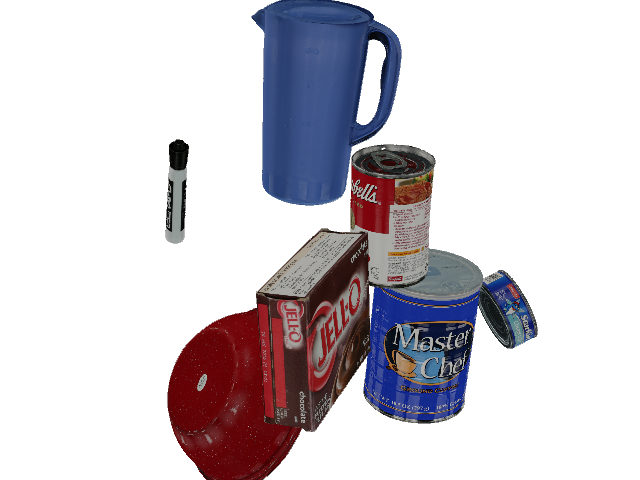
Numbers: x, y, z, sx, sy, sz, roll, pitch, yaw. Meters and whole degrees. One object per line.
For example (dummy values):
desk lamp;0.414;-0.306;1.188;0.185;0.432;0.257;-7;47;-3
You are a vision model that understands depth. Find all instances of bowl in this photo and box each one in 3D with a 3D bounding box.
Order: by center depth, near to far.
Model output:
bowl;-0.079;0.124;0.894;0.055;0.162;0.162;25;-16;-38

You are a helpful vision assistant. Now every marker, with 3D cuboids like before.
marker;-0.139;-0.047;1.031;0.020;0.121;0.020;5;42;-5

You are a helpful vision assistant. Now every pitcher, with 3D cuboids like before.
pitcher;-0.001;-0.170;1.320;0.144;0.243;0.149;-9;28;-29

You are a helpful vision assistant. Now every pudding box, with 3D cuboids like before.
pudding box;-0.002;0.053;0.674;0.039;0.090;0.113;6;24;18

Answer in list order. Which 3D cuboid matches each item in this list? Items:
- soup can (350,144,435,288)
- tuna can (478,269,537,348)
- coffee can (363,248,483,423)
soup can;0.058;-0.020;0.879;0.068;0.102;0.068;0;26;0
tuna can;0.208;0.078;1.206;0.033;0.086;0.086;-26;3;-7
coffee can;0.098;0.091;1.040;0.103;0.140;0.103;4;24;-2
